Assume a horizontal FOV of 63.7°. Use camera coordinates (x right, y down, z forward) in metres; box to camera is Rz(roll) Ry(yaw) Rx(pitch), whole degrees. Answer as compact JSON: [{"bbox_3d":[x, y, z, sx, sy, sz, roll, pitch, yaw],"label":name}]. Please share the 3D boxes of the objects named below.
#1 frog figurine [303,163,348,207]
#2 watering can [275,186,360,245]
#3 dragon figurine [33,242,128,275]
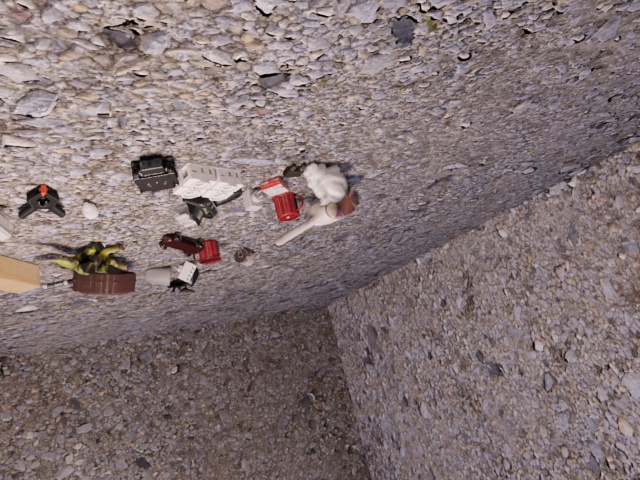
[{"bbox_3d":[0.021,-0.199,1.699,0.123,0.140,0.156,17,-32,36],"label":"frog figurine"},{"bbox_3d":[0.006,-0.093,1.845,0.353,0.103,0.222,-41,12,-31],"label":"watering can"},{"bbox_3d":[-0.876,0.088,1.882,0.241,0.123,0.409,-17,-16,37],"label":"dragon figurine"}]
